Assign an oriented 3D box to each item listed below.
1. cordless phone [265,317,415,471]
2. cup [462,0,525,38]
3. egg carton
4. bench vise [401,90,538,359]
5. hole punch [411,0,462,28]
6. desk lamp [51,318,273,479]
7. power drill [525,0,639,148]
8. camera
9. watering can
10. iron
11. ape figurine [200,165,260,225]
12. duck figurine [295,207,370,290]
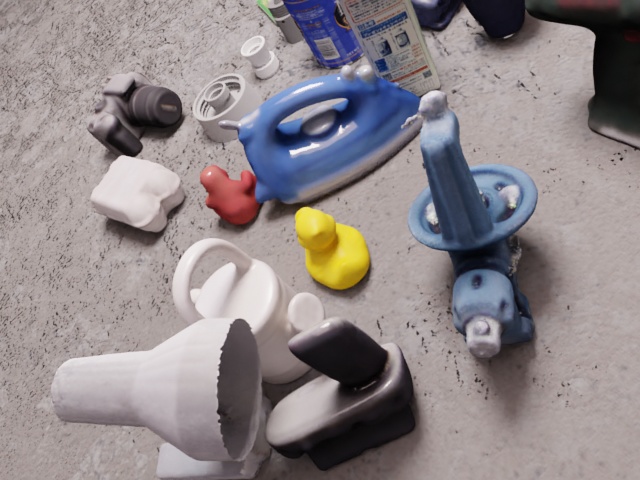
[{"bbox_3d":[-0.002,0.127,0.512,0.147,0.186,0.094,-32,49,8],"label":"cordless phone"},{"bbox_3d":[0.228,-0.322,0.745,0.091,0.095,0.117,-17,53,20],"label":"cup"},{"bbox_3d":[-0.282,-0.072,0.886,0.149,0.070,0.107,15,68,36],"label":"egg carton"},{"bbox_3d":[0.141,-0.014,0.503,0.121,0.220,0.207,-26,50,12],"label":"bench vise"},{"bbox_3d":[0.152,-0.374,0.827,0.100,0.091,0.109,19,70,37],"label":"hole punch"},{"bbox_3d":[-0.126,0.161,0.542,0.202,0.214,0.118,-13,54,22],"label":"desk lamp"},{"bbox_3d":[0.303,-0.180,0.530,0.076,0.209,0.228,-48,49,-6],"label":"power drill"},{"bbox_3d":[-0.317,-0.226,0.990,0.136,0.101,0.143,13,67,36],"label":"camera"},{"bbox_3d":[-0.072,0.068,0.587,0.172,0.195,0.101,-15,53,21],"label":"watering can"},{"bbox_3d":[0.006,-0.154,0.728,0.258,0.142,0.118,-25,50,13],"label":"iron"},{"bbox_3d":[-0.127,-0.068,0.779,0.077,0.092,0.076,-21,51,16],"label":"ape figurine"},{"bbox_3d":[0.006,0.002,0.659,0.077,0.086,0.104,-39,48,1],"label":"duck figurine"}]
